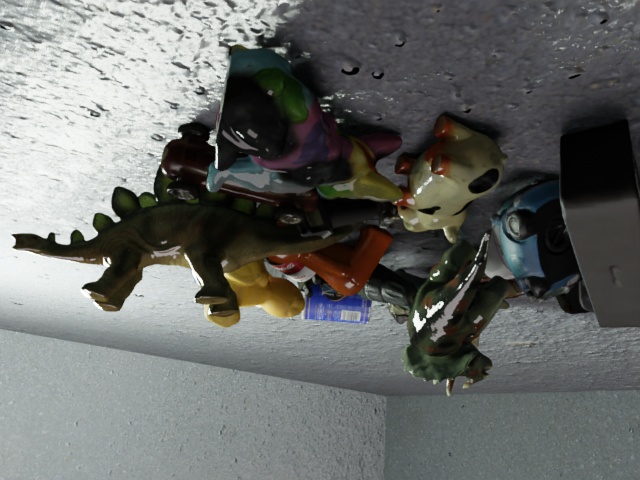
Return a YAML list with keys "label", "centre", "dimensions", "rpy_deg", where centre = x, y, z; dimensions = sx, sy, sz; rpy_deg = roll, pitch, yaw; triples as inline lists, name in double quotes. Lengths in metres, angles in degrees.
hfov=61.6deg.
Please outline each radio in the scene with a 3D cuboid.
- label: "radio"
  centre: [0.332, -0.012, 0.609]
  dimensions: [0.073, 0.131, 0.229]
  rpy_deg: [-8, 135, 32]

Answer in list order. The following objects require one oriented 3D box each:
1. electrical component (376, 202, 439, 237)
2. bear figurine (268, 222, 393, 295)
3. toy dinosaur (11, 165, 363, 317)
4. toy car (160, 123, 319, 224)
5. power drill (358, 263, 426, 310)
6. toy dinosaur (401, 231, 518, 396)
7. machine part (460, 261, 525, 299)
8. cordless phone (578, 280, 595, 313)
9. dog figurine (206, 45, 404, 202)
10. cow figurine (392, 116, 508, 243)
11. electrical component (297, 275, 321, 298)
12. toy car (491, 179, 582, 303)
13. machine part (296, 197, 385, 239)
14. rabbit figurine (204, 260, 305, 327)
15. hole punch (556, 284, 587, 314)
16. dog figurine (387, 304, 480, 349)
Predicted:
- label: "electrical component"
  centre: [0.129, -0.031, 0.802]
  dimensions: [0.102, 0.045, 0.078]
  rpy_deg: [12, 157, -17]
- label: "bear figurine"
  centre: [-0.004, 0.001, 0.854]
  dimensions: [0.196, 0.132, 0.120]
  rpy_deg: [31, 176, 1]
- label: "toy dinosaur"
  centre: [-0.152, -0.001, 0.726]
  dimensions: [0.471, 0.198, 0.105]
  rpy_deg: [4, 160, -16]
- label: "toy car"
  centre: [-0.093, -0.079, 0.664]
  dimensions: [0.202, 0.089, 0.053]
  rpy_deg: [14, 161, -18]
- label: "power drill"
  centre: [0.125, 0.086, 0.977]
  dimensions: [0.232, 0.086, 0.207]
  rpy_deg: [18, -175, 42]
- label: "toy dinosaur"
  centre: [0.193, 0.123, 0.818]
  dimensions: [0.131, 0.192, 0.404]
  rpy_deg: [35, 171, 30]
- label: "machine part"
  centre: [0.318, 0.065, 0.993]
  dimensions: [0.179, 0.056, 0.179]
  rpy_deg: [4, 160, 1]
- label: "cordless phone"
  centre: [0.361, 0.029, 0.768]
  dimensions: [0.184, 0.146, 0.088]
  rpy_deg: [3, 173, 20]
- label: "dog figurine"
  centre: [-0.002, -0.104, 0.568]
  dimensions: [0.219, 0.108, 0.191]
  rpy_deg: [7, 156, -16]
- label: "cow figurine"
  centre: [0.157, -0.063, 0.667]
  dimensions: [0.127, 0.085, 0.195]
  rpy_deg: [16, 156, -12]
- label: "electrical component"
  centre: [-0.023, 0.068, 1.064]
  dimensions: [0.021, 0.094, 0.063]
  rpy_deg: [16, 119, -24]
- label: "toy car"
  centre: [0.289, -0.003, 0.728]
  dimensions: [0.109, 0.161, 0.103]
  rpy_deg: [-19, -164, -16]
- label: "machine part"
  centre: [0.024, -0.041, 0.742]
  dimensions: [0.139, 0.084, 0.039]
  rpy_deg: [-11, 145, -28]
- label: "rabbit figurine"
  centre: [-0.113, 0.090, 0.924]
  dimensions: [0.173, 0.121, 0.162]
  rpy_deg: [19, 180, -22]
- label: "hole punch"
  centre: [0.449, 0.050, 0.901]
  dimensions: [0.142, 0.092, 0.115]
  rpy_deg: [-15, 115, 50]
- label: "dog figurine"
  centre: [0.246, 0.195, 1.198]
  dimensions: [0.191, 0.172, 0.121]
  rpy_deg: [0, 148, -8]
